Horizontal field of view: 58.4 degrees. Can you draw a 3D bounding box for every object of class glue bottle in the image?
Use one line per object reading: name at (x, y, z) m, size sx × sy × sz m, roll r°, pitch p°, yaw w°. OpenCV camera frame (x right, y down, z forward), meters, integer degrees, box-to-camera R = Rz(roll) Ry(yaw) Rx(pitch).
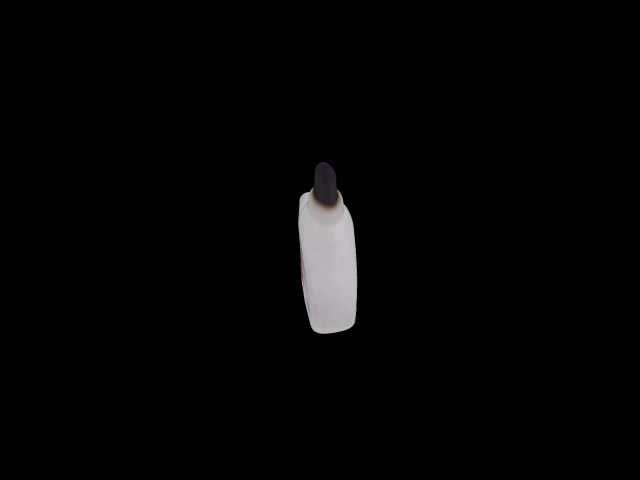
glue bottle at (0.004, 0.001, 0.400) m, size 0.037 × 0.173 × 0.078 m, roll -11°, pitch 60°, yaw -6°
